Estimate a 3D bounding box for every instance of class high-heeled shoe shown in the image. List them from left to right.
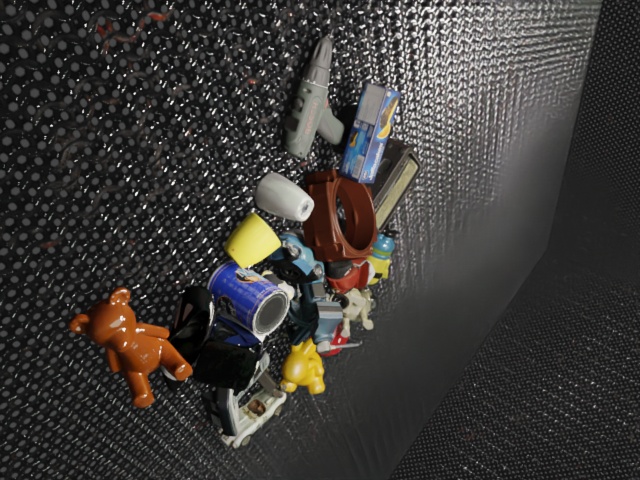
[{"bbox_3d":[-0.243,0.197,1.002,0.086,0.145,0.248,2,105,-27],"label":"high-heeled shoe"}]

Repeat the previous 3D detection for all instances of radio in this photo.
[{"bbox_3d":[0.173,-0.143,1.417,0.229,0.073,0.131,-58,149,-7],"label":"radio"}]

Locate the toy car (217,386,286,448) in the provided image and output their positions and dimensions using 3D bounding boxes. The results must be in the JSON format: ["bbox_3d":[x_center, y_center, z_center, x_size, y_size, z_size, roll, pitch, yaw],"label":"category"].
[{"bbox_3d":[-0.172,0.447,1.377,0.202,0.074,0.056,-35,143,-37],"label":"toy car"}]

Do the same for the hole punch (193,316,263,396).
[{"bbox_3d":[-0.178,0.223,1.056,0.092,0.116,0.142,-98,-150,-65],"label":"hole punch"}]

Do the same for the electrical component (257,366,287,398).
[{"bbox_3d":[-0.125,0.352,1.354,0.045,0.102,0.078,-41,167,-4],"label":"electrical component"}]

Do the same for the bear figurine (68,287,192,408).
[{"bbox_3d":[-0.318,0.178,0.907,0.120,0.132,0.195,-34,148,-15],"label":"bear figurine"}]

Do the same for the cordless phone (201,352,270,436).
[{"bbox_3d":[-0.185,0.359,1.287,0.184,0.089,0.146,-42,143,-37],"label":"cordless phone"}]

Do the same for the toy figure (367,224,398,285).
[{"bbox_3d":[0.158,0.044,1.539,0.089,0.082,0.180,-1,124,-34],"label":"toy figure"}]

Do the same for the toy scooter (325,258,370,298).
[{"bbox_3d":[0.075,0.086,1.338,0.184,0.075,0.135,-41,138,-47],"label":"toy scooter"}]

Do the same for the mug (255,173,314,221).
[{"bbox_3d":[-0.063,-0.075,1.097,0.081,0.107,0.109,-57,147,-6],"label":"mug"}]

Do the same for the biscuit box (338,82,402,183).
[{"bbox_3d":[0.104,-0.221,1.127,0.063,0.059,0.202,-6,118,-51],"label":"biscuit box"}]

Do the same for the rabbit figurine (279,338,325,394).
[{"bbox_3d":[-0.046,0.326,1.402,0.173,0.122,0.162,35,69,-72],"label":"rabbit figurine"}]

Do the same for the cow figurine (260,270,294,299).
[{"bbox_3d":[-0.136,0.154,1.201,0.167,0.068,0.098,-60,143,-16],"label":"cow figurine"}]

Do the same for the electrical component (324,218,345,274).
[{"bbox_3d":[0.047,0.027,1.385,0.134,0.058,0.114,-53,146,-14],"label":"electrical component"}]

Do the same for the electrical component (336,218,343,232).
[{"bbox_3d":[-0.003,-0.004,1.299,0.119,0.048,0.074,-52,147,-19],"label":"electrical component"}]

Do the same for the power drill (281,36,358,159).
[{"bbox_3d":[0.017,-0.268,1.092,0.207,0.086,0.232,7,107,-62],"label":"power drill"}]

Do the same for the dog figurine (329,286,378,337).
[{"bbox_3d":[0.093,0.164,1.551,0.190,0.121,0.172,-64,138,-64],"label":"dog figurine"}]

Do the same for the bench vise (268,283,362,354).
[{"bbox_3d":[-0.028,0.196,1.304,0.129,0.224,0.240,-6,148,-33],"label":"bench vise"}]

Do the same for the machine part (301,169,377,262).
[{"bbox_3d":[0.048,-0.054,1.210,0.201,0.087,0.201,0,82,-55],"label":"machine part"}]

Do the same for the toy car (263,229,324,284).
[{"bbox_3d":[-0.055,0.029,1.211,0.161,0.109,0.103,48,47,-41],"label":"toy car"}]
